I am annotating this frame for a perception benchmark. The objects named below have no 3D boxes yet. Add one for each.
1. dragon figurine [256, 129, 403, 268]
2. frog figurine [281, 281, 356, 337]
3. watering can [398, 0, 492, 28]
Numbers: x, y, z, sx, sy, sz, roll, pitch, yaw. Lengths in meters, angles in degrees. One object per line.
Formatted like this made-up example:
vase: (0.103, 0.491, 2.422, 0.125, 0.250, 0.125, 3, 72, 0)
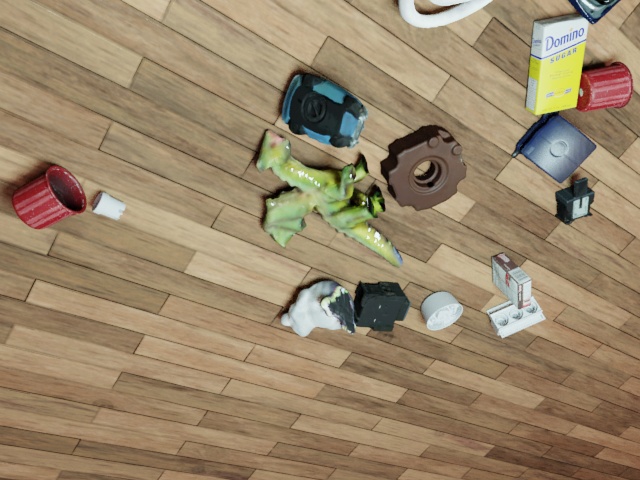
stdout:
dragon figurine: (0.003, -0.053, 1.048, 0.242, 0.125, 0.402, -16, 125, 16)
frog figurine: (-0.005, 0.161, 1.179, 0.158, 0.125, 0.136, -16, 146, 41)
watering can: (0.270, -0.477, 0.809, 0.347, 0.106, 0.220, -30, 147, 5)
